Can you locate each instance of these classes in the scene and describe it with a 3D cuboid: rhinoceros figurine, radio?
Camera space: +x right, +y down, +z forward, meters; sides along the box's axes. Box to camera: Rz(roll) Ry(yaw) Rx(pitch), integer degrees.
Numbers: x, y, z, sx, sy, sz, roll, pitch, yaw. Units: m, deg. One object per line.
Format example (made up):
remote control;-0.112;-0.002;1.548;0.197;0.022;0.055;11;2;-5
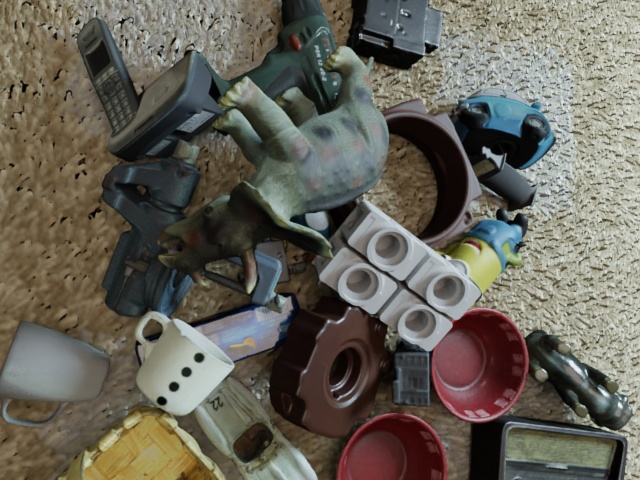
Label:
rhinoceros figurine;0.384;0.216;0.806;0.190;0.112;0.073;39;92;1
radio;0.336;0.336;0.792;0.229;0.073;0.131;12;81;-16

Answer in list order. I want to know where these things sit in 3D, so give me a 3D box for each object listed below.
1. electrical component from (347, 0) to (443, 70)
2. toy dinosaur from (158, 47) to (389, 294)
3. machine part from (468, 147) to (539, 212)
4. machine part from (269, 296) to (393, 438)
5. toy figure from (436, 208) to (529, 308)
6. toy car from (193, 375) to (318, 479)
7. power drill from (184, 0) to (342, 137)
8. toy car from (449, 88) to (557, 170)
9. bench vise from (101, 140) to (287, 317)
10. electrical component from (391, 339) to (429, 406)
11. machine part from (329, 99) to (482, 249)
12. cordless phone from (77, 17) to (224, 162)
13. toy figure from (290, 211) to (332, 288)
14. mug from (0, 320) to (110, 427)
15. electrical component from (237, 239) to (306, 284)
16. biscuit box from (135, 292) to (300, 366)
electrical component;0.112;-0.319;0.788;0.134;0.058;0.115;8;85;-17
toy dinosaur;0.005;-0.096;0.599;0.405;0.131;0.192;-36;96;-38
machine part;0.268;-0.090;0.814;0.139;0.084;0.039;26;52;-23
machine part;0.019;0.161;0.677;0.179;0.056;0.179;-11;106;-43
toy figure;0.233;0.031;0.784;0.180;0.082;0.089;-37;101;-20
toy car;-0.079;0.259;0.674;0.073;0.056;0.201;-39;97;-17
power drill;-0.072;-0.241;0.716;0.207;0.086;0.232;-26;96;-26
toy car;0.263;-0.174;0.809;0.162;0.109;0.103;15;58;-5
bench vise;-0.142;0.008;0.632;0.241;0.129;0.223;24;86;3
electrical component;0.120;0.178;0.709;0.048;0.119;0.074;-1;91;10
machine part;0.110;-0.079;0.750;0.201;0.087;0.201;-26;93;-20
cordless phone;-0.211;-0.199;0.638;0.184;0.147;0.088;63;27;5
toy figure;-0.003;-0.001;0.722;0.064;0.058;0.154;-31;96;-6
mug;-0.298;0.154;0.601;0.107;0.081;0.109;19;74;-25
electrical component;-0.066;0.028;0.717;0.094;0.021;0.063;-8;87;-18
biscuit box;-0.122;0.122;0.669;0.203;0.063;0.059;-16;90;-19
